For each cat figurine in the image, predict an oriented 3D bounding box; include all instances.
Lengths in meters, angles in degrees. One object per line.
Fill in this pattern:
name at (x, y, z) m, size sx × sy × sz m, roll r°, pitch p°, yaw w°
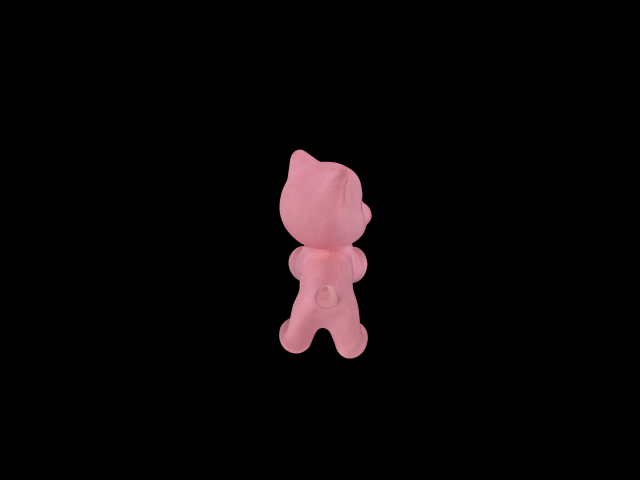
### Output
cat figurine at (0.004, 0.001, 0.400) m, size 0.067 × 0.118 × 0.127 m, roll 0°, pitch 53°, yaw 0°
